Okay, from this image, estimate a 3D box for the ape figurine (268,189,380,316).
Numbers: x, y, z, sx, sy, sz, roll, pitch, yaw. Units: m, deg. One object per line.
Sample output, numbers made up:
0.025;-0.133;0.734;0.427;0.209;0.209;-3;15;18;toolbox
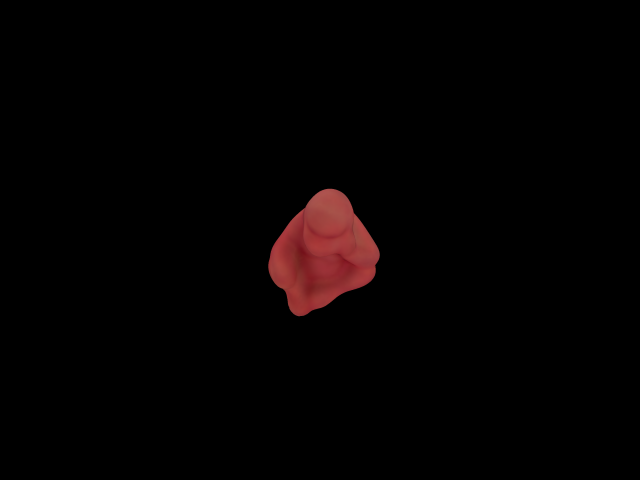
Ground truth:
0.004;0.001;0.400;0.077;0.092;0.076;9;54;7;ape figurine
